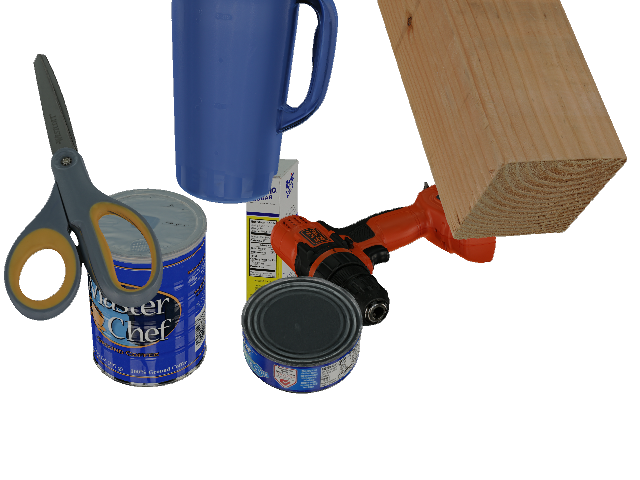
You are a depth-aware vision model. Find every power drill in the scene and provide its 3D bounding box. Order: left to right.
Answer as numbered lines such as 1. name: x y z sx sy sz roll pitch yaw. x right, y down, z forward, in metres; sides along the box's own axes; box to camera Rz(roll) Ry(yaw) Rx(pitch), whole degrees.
1. power drill: 0.067 0.009 0.999 0.187 0.057 0.185 -14 30 -23

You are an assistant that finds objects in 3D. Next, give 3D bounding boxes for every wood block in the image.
1. wood block: 0.115 -0.113 0.726 0.090 0.206 0.091 -4 -29 -19

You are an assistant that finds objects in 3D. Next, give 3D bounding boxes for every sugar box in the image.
1. sugar box: -0.054 0.003 1.186 0.048 0.176 0.093 2 16 10

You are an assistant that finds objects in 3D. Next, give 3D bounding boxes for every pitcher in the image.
1. pitcher: -0.080 -0.163 1.089 0.144 0.243 0.149 -9 30 -26

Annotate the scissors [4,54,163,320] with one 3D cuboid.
1. scissors: -0.163 -0.030 0.629 0.096 0.202 0.016 -30 -30 -17

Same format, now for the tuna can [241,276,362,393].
1. tuna can: -0.013 0.067 0.762 0.086 0.034 0.086 1 43 -1

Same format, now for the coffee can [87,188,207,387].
1. coffee can: -0.150 0.041 0.924 0.103 0.140 0.103 3 35 -2
